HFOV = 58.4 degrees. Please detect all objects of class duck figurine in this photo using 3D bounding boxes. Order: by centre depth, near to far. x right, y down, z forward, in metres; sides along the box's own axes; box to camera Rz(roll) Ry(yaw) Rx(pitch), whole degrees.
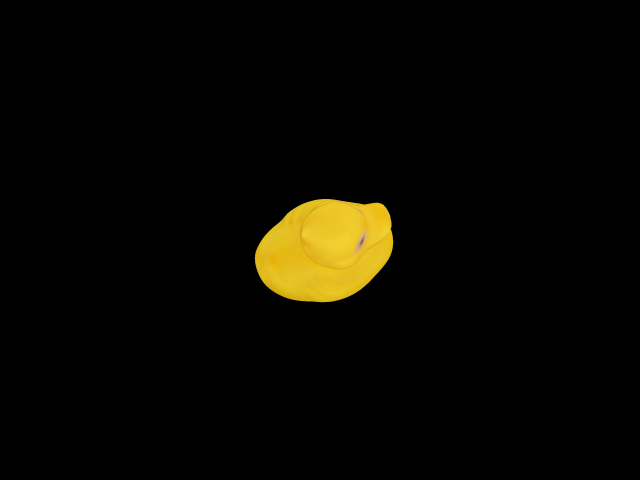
[{"bbox_3d":[0.004,0.001,0.400,0.104,0.086,0.077,-18,79,-3],"label":"duck figurine"}]
